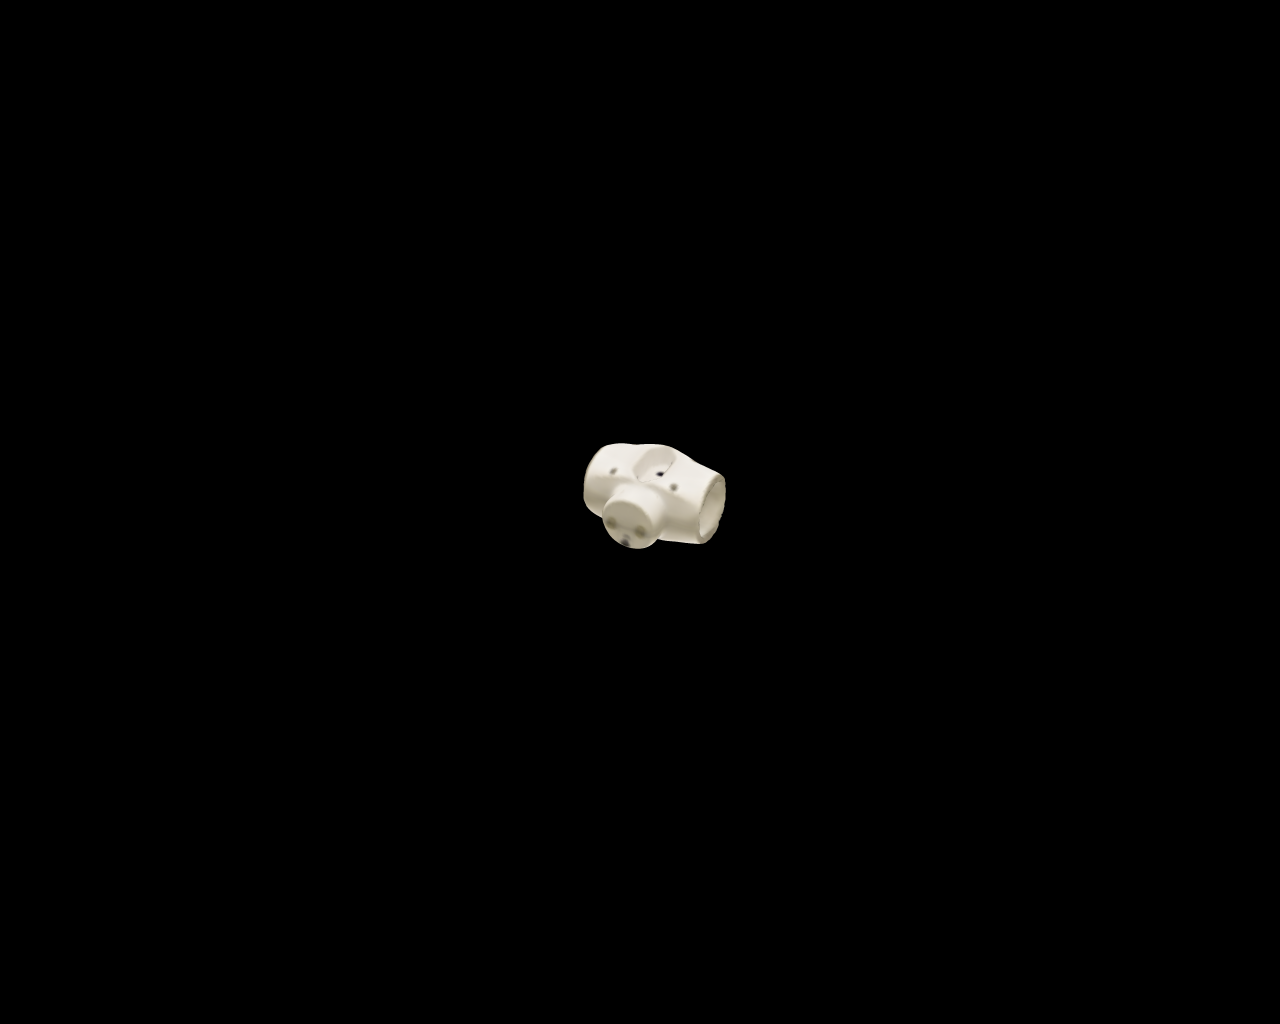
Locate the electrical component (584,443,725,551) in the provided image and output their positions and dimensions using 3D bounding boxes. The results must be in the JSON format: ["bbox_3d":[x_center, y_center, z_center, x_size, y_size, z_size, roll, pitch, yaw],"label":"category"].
[{"bbox_3d":[0.001,-0.003,0.650,0.077,0.043,0.079,17,40,22],"label":"electrical component"}]
